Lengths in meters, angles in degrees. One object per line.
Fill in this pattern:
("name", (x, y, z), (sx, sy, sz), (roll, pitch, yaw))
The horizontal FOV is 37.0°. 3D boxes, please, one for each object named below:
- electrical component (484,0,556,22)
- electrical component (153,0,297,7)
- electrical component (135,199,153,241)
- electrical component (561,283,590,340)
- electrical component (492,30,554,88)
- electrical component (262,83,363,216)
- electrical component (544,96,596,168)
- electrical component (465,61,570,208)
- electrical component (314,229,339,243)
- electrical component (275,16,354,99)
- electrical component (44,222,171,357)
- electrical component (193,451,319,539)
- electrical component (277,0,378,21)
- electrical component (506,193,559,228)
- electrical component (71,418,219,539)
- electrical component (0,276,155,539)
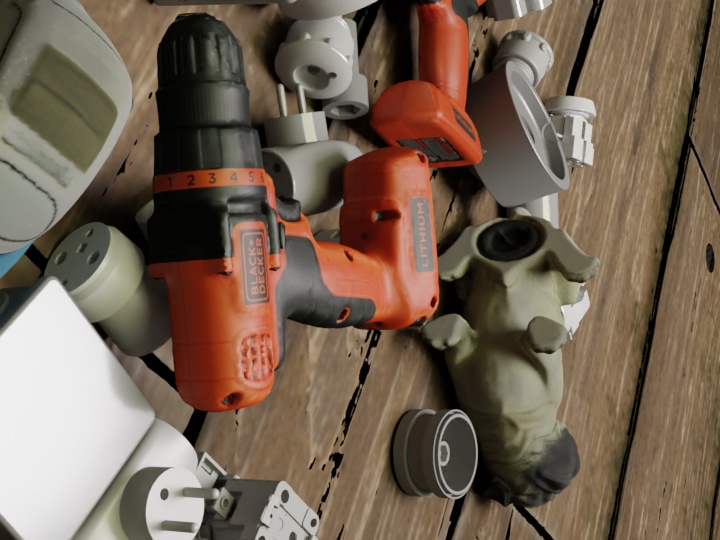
("electrical component", (0.130, -0.245, 0.890), (0.078, 0.058, 0.057), (-43, 124, -48))
("electrical component", (-0.063, -0.186, 0.568), (0.048, 0.100, 0.099), (69, 36, -44))
("electrical component", (-0.081, -0.002, 0.568), (0.043, 0.043, 0.081), (-51, 126, -45))
("electrical component", (0.154, 0.027, 0.894), (0.057, 0.058, 0.078), (-41, 119, -53))
("electrical component", (0.129, -0.164, 0.892), (0.048, 0.048, 0.062), (56, 51, -36))
("electrical component", (-0.037, -0.071, 0.639), (0.077, 0.044, 0.079), (-17, 100, -55))
("electrical component", (0.187, -0.125, 0.969), (0.066, 0.048, 0.055), (9, 86, -55))
("electrical component", (0.112, -0.100, 0.835), (0.108, 0.060, 0.108), (48, 29, -37))
("electrical component", (0.000, 0.000, 0.681), (0.055, 0.047, 0.055), (9, 79, -55))
("electrical component", (-0.025, -0.141, 0.666), (0.048, 0.048, 0.062), (48, 41, -41))
("electrical component", (-0.116, 0.009, 0.514), (0.055, 0.045, 0.045), (46, 50, -42))
("electrical component", (-0.060, 0.135, 0.565), (0.081, 0.064, 0.042), (54, 44, -37))
("electrical component", (-0.017, -0.194, 0.639), (0.099, 0.099, 0.064), (-62, 140, -38))
("electrical component", (0.144, -0.072, 0.901), (0.043, 0.043, 0.081), (7, 80, -55))
("electrical component", (-0.099, 0.109, 0.496), (0.043, 0.079, 0.077), (61, 41, -30))
("electrical component", (-0.148, 0.064, 0.459), (0.099, 0.048, 0.099), (62, 41, -30))
